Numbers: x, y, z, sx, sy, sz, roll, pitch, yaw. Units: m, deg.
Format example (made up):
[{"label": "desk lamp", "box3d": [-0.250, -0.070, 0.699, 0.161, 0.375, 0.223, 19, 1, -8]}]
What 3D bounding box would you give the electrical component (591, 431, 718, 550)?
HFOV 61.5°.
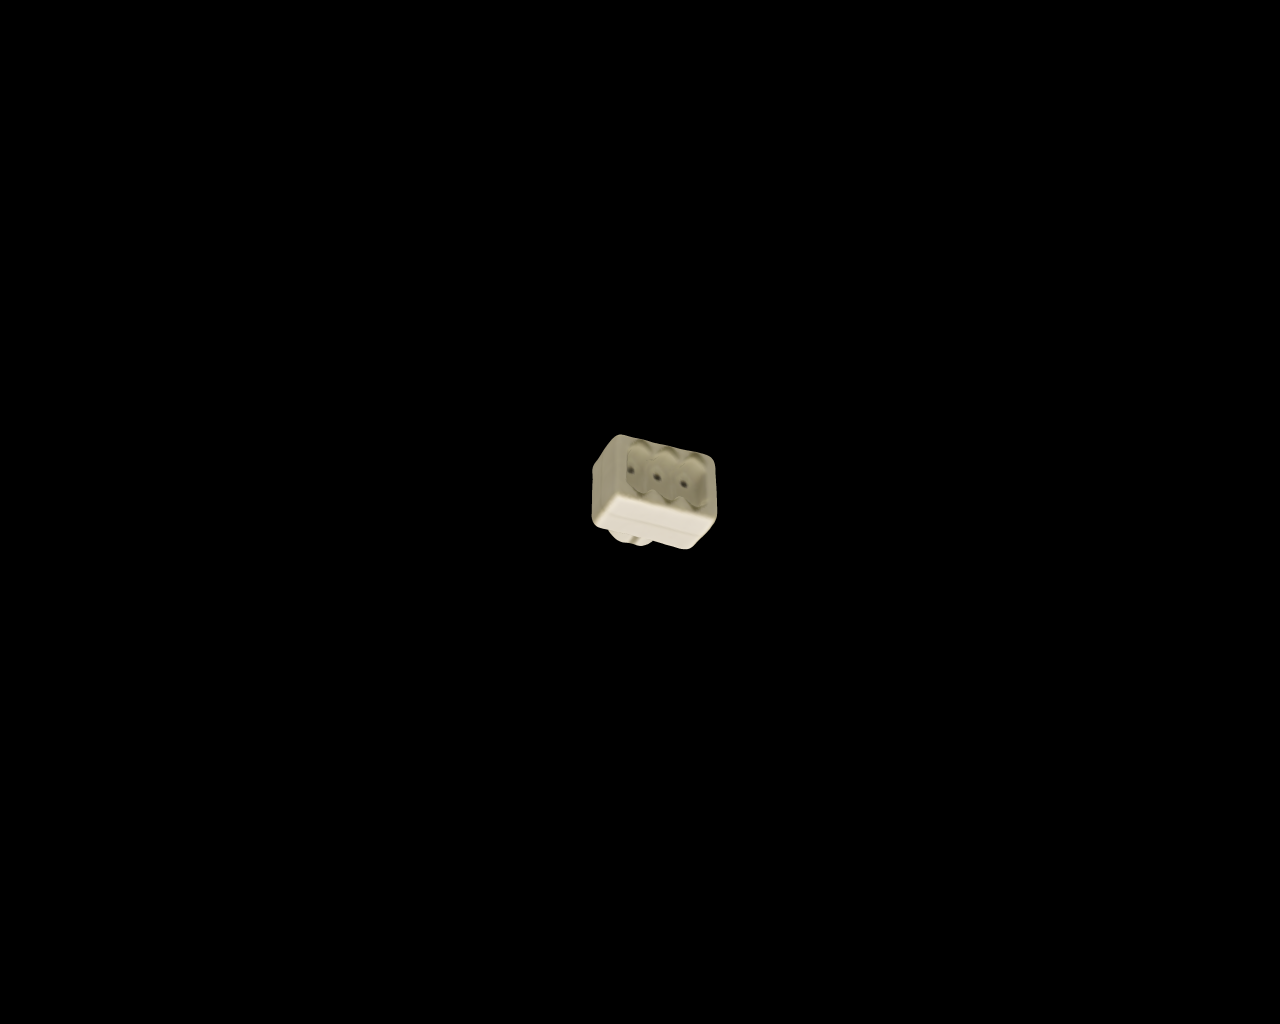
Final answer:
[{"label": "electrical component", "box3d": [0.001, -0.003, 0.650, 0.066, 0.047, 0.076, 14, -36, -20]}]
